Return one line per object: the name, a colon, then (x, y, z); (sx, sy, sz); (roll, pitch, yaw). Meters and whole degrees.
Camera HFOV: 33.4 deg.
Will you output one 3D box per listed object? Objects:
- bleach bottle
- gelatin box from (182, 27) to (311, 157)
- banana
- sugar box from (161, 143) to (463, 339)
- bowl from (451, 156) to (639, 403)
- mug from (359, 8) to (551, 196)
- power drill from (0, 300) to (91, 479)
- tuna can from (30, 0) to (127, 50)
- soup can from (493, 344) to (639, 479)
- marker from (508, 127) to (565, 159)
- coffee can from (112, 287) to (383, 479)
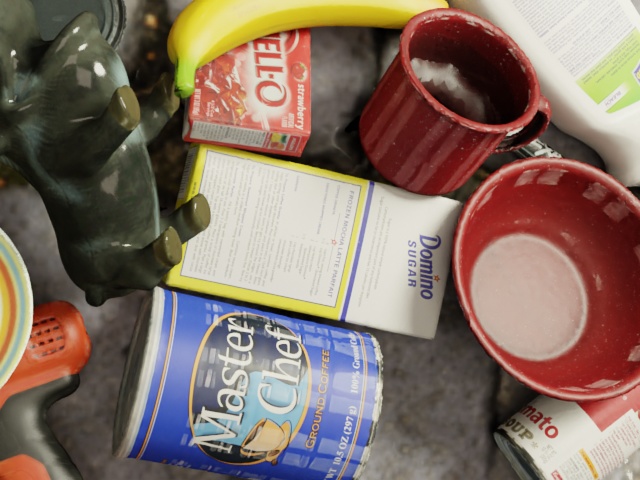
bleach bottle: (0.165, -0.119, 0.699); (0.102, 0.068, 0.250); (-40, 103, -8)
gelatin box: (-0.043, -0.098, 0.650); (0.073, 0.030, 0.089); (7, 61, -12)
banana: (-0.015, -0.133, 0.638); (0.197, 0.037, 0.070); (-22, 74, -27)
sugar box: (-0.005, 0.001, 0.678); (0.176, 0.048, 0.093); (14, 89, -16)
bowl: (0.149, 0.030, 0.693); (0.162, 0.055, 0.162); (6, 70, -17)
mug: (0.086, -0.079, 0.661); (0.117, 0.082, 0.093); (7, 57, -21)
power drill: (-0.203, 0.144, 0.616); (0.184, 0.057, 0.188); (-19, 83, -13)
tuna can: (-0.156, -0.138, 0.620); (0.086, 0.034, 0.086); (-6, 129, -8)
soup can: (0.176, 0.124, 0.714); (0.102, 0.068, 0.068); (-36, 100, -8)
marker: (0.150, -0.056, 0.721); (0.121, 0.020, 0.020); (34, 86, -12)
coffee can: (-0.045, 0.092, 0.645); (0.140, 0.103, 0.103); (13, 91, -13)
